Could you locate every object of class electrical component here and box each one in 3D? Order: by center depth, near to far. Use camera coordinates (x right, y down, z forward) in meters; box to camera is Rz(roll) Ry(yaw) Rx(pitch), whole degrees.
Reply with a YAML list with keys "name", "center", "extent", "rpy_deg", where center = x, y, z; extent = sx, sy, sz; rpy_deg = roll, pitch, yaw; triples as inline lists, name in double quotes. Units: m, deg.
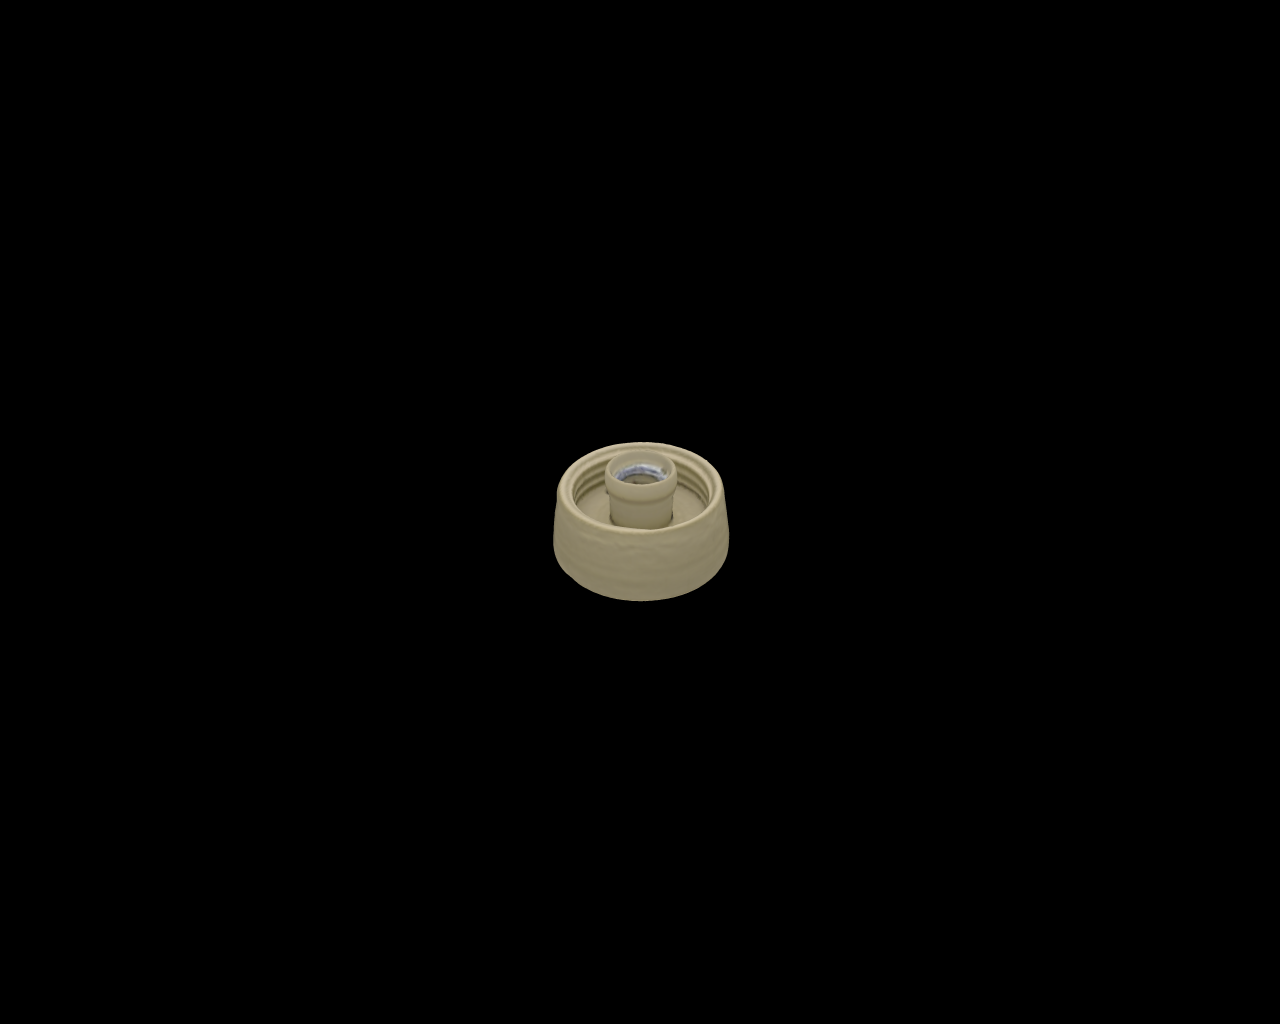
- name: "electrical component"
  center: [0.001, -0.003, 0.650]
  extent: [0.108, 0.060, 0.108]
  rpy_deg: [0, 36, 0]
